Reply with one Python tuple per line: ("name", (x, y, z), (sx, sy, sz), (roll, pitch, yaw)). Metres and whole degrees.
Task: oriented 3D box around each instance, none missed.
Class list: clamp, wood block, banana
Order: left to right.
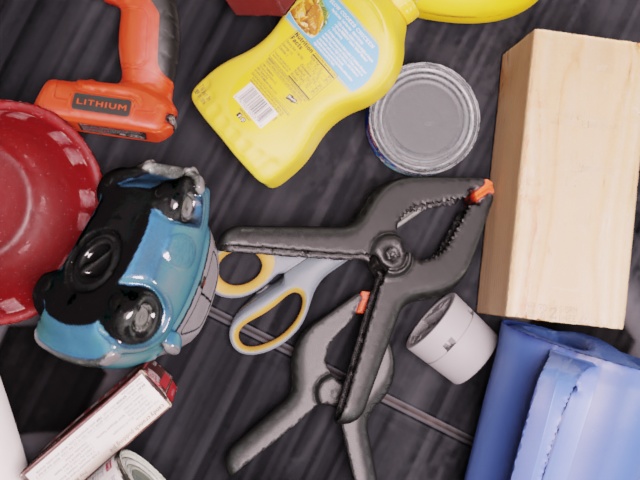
("clamp", (-0.001, 0.119, 0.807), (0.120, 0.039, 0.171), (12, 81, -8))
("clamp", (0.039, 0.009, 0.791), (0.209, 0.036, 0.164), (-41, 92, -17))
("banana", (0.094, -0.202, 0.829), (0.197, 0.037, 0.069), (0, 73, -5))
("wood block", (0.180, -0.041, 0.799), (0.090, 0.091, 0.206), (7, 87, -4))

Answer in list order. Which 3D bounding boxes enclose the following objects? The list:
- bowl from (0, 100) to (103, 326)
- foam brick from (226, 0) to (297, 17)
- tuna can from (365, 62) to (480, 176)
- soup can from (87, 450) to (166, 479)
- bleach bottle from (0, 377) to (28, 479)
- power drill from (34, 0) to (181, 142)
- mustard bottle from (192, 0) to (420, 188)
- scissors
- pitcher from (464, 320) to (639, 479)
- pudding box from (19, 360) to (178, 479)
("bowl", (-0.237, -0.022, 0.766), (0.161, 0.055, 0.162), (-12, 108, -39))
("foam brick", (-0.036, -0.209, 0.789), (0.078, 0.053, 0.051), (-56, 137, -27))
("tuna can", (0.078, -0.092, 0.823), (0.086, 0.034, 0.086), (0, 88, -4))
("soup can", (-0.147, 0.198, 0.709), (0.102, 0.068, 0.068), (-43, 91, 1))
("bleach bottle", (-0.267, 0.144, 0.772), (0.103, 0.068, 0.251), (-20, 83, 24))
("power drill", (-0.163, -0.175, 0.798), (0.184, 0.057, 0.187), (9, 87, -4))
("mustard bottle", (0.004, -0.134, 0.793), (0.191, 0.058, 0.096), (-41, 76, 4))
("scissors", (-0.005, 0.001, 0.822), (0.096, 0.016, 0.201), (44, 85, -1))
("pitcher", (0.158, 0.185, 0.759), (0.149, 0.145, 0.243), (15, 93, -22))
("pudding box", (-0.156, 0.136, 0.769), (0.113, 0.090, 0.039), (-43, 92, -4))
